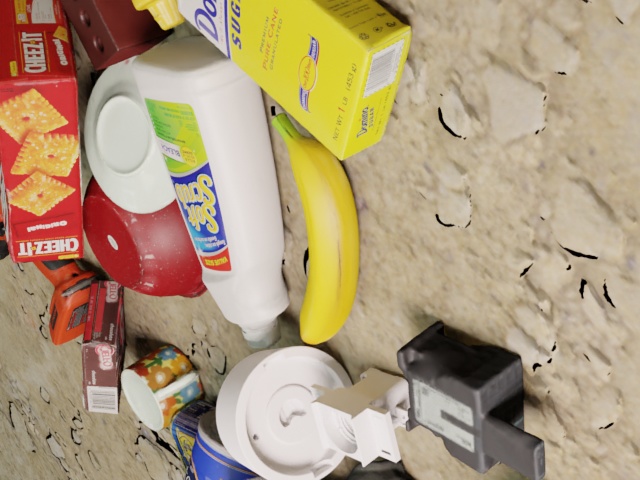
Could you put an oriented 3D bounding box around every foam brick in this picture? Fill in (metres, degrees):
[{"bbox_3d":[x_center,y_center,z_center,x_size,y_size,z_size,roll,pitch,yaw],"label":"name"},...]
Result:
[{"bbox_3d":[-0.162,-0.180,0.830,0.053,0.051,0.078,-18,100,56],"label":"foam brick"}]

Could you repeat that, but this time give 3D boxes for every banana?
[{"bbox_3d":[0.003,0.006,0.774,0.070,0.037,0.198,44,146,52],"label":"banana"}]

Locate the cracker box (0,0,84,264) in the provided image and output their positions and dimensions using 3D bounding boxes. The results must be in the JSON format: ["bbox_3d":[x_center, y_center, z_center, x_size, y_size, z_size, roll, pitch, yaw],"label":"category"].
[{"bbox_3d":[-0.246,-0.109,0.910,0.214,0.072,0.164,103,156,-49],"label":"cracker box"}]

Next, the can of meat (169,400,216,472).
[{"bbox_3d":[-0.094,0.210,1.029,0.084,0.057,0.102,10,122,51],"label":"can of meat"}]

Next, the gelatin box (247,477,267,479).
[{"bbox_3d":[-0.040,0.235,0.857,0.030,0.073,0.089,10,104,60],"label":"gelatin box"}]

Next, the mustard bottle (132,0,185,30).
[{"bbox_3d":[-0.143,-0.241,0.755,0.096,0.058,0.191,-12,105,54],"label":"mustard bottle"}]

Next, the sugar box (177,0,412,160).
[{"bbox_3d":[-0.023,-0.142,0.684,0.176,0.048,0.093,42,143,23],"label":"sugar box"}]

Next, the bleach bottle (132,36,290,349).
[{"bbox_3d":[-0.066,-0.025,0.815,0.103,0.068,0.251,18,130,47],"label":"bleach bottle"}]

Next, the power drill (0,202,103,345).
[{"bbox_3d":[-0.315,0.021,1.171,0.188,0.057,0.185,51,145,13],"label":"power drill"}]

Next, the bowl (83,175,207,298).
[{"bbox_3d":[-0.166,-0.009,0.961,0.162,0.055,0.162,32,137,35],"label":"bowl"}]

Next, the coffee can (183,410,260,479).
[{"bbox_3d":[-0.074,0.233,0.931,0.103,0.102,0.140,27,104,39],"label":"coffee can"}]

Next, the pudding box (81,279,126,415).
[{"bbox_3d":[-0.220,0.110,1.093,0.090,0.039,0.114,-93,10,-46],"label":"pudding box"}]
